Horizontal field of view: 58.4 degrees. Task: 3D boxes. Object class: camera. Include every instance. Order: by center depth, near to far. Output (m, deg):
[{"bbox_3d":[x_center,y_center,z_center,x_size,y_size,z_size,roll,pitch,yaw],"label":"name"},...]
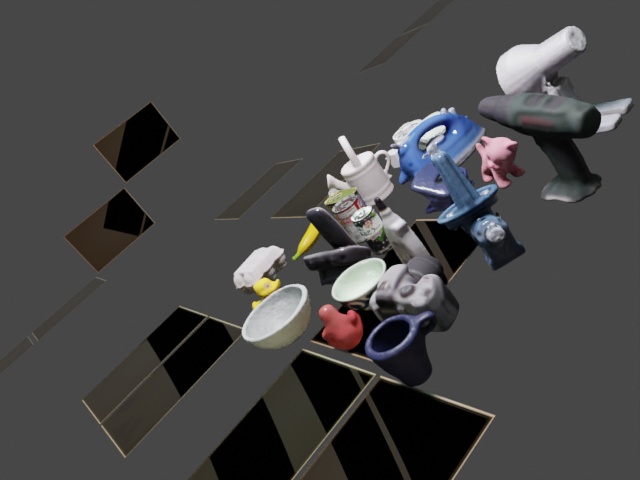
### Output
[{"bbox_3d":[0.169,0.081,0.993,0.142,0.101,0.137,-9,35,49],"label":"camera"}]

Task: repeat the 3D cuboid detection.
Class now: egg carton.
[{"bbox_3d":[-0.160,0.079,1.529,0.107,0.069,0.150,-9,34,49],"label":"egg carton"}]

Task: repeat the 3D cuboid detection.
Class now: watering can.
[{"bbox_3d":[0.099,-0.185,1.509,0.173,0.194,0.100,-41,22,-10],"label":"watering can"}]

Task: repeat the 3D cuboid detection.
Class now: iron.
[{"bbox_3d":[0.292,-0.247,1.418,0.258,0.142,0.118,-41,22,-12],"label":"iron"}]

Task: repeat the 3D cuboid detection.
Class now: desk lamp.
[{"bbox_3d":[0.492,-0.321,1.172,0.118,0.214,0.202,-48,24,-26],"label":"desk lamp"}]

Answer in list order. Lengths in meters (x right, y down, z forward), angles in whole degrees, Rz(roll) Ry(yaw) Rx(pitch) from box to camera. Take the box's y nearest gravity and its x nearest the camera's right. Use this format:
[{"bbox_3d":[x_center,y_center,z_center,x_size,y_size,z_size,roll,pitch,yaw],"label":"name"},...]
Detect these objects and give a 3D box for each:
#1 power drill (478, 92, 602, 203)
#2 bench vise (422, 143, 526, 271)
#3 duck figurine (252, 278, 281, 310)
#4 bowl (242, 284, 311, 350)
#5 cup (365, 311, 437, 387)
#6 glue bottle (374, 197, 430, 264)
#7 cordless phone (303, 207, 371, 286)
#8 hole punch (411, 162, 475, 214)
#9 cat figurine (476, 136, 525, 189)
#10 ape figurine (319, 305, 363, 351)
[{"bbox_3d":[0.399,-0.169,1.010,0.076,0.209,0.229,-43,23,-16],"label":"power drill"},{"bbox_3d":[0.268,-0.070,0.989,0.121,0.220,0.207,-40,22,-9],"label":"bench vise"},{"bbox_3d":[-0.123,0.131,1.347,0.104,0.086,0.077,-29,23,18],"label":"duck figurine"},{"bbox_3d":[-0.077,0.175,1.206,0.167,0.075,0.167,-30,22,14],"label":"bowl"},{"bbox_3d":[0.139,0.168,0.869,0.118,0.095,0.091,-35,22,3],"label":"cup"},{"bbox_3d":[0.154,-0.014,1.110,0.037,0.173,0.078,-43,23,-15],"label":"glue bottle"},{"bbox_3d":[0.012,0.005,1.268,0.147,0.185,0.094,-16,30,41],"label":"cordless phone"},{"bbox_3d":[0.272,-0.124,1.267,0.100,0.091,0.109,-8,35,50],"label":"hole punch"},{"bbox_3d":[0.367,-0.175,1.192,0.067,0.118,0.127,-37,22,-2],"label":"cat figurine"},{"bbox_3d":[0.033,0.155,1.058,0.077,0.092,0.076,-32,22,11],"label":"ape figurine"}]
